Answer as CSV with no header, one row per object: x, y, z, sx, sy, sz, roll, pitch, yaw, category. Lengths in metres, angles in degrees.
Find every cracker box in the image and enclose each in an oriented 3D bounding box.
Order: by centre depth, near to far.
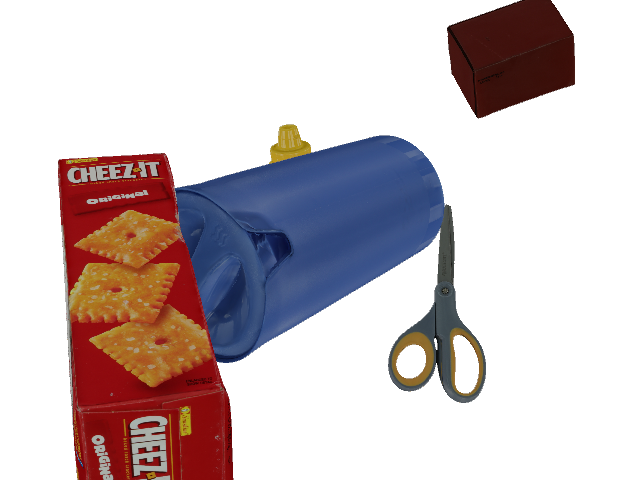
-0.096,0.074,0.571,0.072,0.164,0.214,-5,34,-12,cracker box

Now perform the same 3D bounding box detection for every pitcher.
-0.019,-0.004,0.855,0.149,0.145,0.242,33,37,31,pitcher

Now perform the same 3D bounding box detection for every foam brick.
0.138,-0.134,0.774,0.078,0.051,0.053,-19,-37,-2,foam brick

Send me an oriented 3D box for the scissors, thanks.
0.098,0.059,0.991,0.096,0.202,0.016,-11,-30,-3,scissors

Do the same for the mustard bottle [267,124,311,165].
-0.023,-0.026,1.096,0.058,0.191,0.096,11,29,35,mustard bottle
